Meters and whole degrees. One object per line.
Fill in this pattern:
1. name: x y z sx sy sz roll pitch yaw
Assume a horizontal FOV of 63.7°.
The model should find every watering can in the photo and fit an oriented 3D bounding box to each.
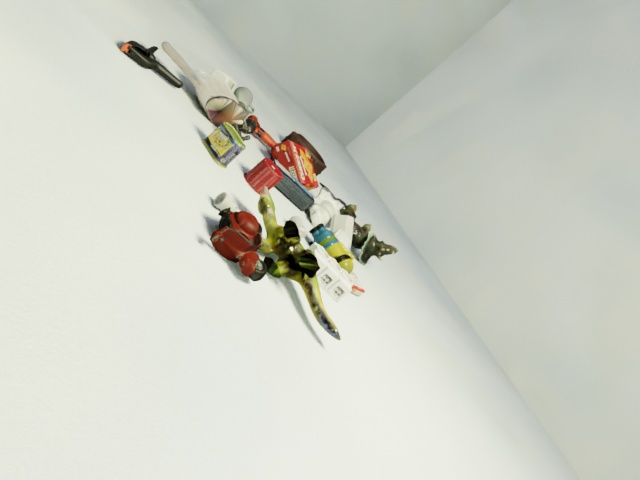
1. watering can: -0.356 -0.474 1.640 0.343 0.103 0.229 32 23 -52

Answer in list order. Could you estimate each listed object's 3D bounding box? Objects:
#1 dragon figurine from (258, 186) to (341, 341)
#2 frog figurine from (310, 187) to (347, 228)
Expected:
1. dragon figurine: -0.054 0.050 1.247 0.412 0.122 0.242 60 7 7
2. frog figurine: 0.006 -0.092 1.826 0.135 0.122 0.163 53 46 -27
